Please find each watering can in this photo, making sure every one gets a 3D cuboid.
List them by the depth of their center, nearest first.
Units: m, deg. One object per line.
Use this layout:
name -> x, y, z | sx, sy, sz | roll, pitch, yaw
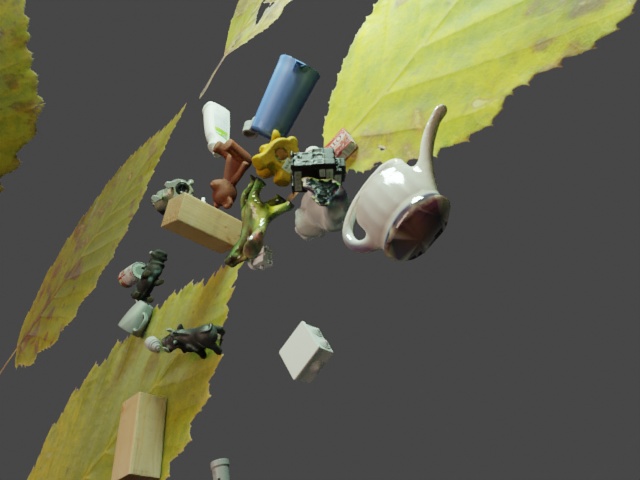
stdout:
watering can -> 0.175, -0.100, 1.012 | 0.103, 0.345, 0.228 | 30, 15, -37

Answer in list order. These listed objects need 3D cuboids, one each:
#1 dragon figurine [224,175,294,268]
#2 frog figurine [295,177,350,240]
dragon figurine -> -0.198, -0.043, 1.392 | 0.121, 0.244, 0.412 | 33, -4, -19
frog figurine -> 0.004, -0.061, 1.211 | 0.124, 0.155, 0.139 | -28, 51, -34
